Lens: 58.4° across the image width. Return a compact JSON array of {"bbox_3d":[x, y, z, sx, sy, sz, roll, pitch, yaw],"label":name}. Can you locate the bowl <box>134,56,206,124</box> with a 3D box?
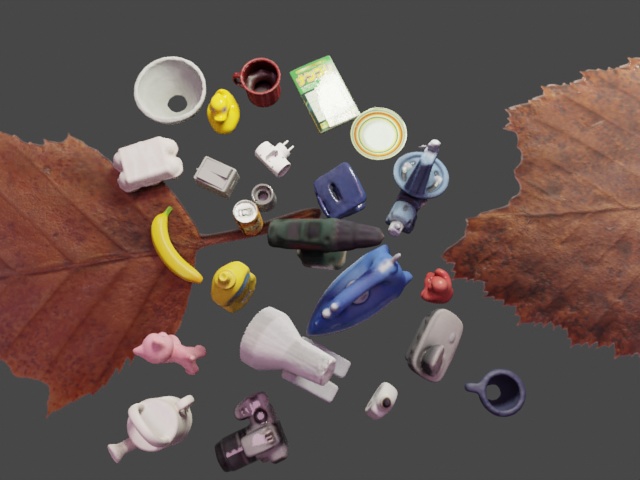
[{"bbox_3d":[-0.343,-0.338,1.342,0.167,0.075,0.167,0,76,1],"label":"bowl"}]

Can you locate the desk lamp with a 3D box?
[{"bbox_3d":[-0.043,0.229,1.128,0.203,0.213,0.118,26,78,7],"label":"desk lamp"}]

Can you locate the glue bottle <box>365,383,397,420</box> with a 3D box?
[{"bbox_3d":[0.124,0.319,1.124,0.037,0.173,0.078,35,79,9],"label":"glue bottle"}]

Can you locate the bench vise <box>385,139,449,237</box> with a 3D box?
[{"bbox_3d":[0.212,-0.108,1.204,0.121,0.220,0.207,8,76,3],"label":"bench vise"}]

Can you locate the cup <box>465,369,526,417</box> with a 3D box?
[{"bbox_3d":[0.346,0.308,1.164,0.117,0.095,0.092,8,76,3],"label":"cup"}]

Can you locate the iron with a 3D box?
[{"bbox_3d":[0.072,0.113,1.192,0.258,0.141,0.118,-38,78,-8],"label":"iron"}]

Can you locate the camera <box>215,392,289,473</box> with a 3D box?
[{"bbox_3d":[-0.145,0.394,1.147,0.137,0.101,0.143,-24,77,-5],"label":"camera"}]

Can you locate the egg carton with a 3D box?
[{"bbox_3d":[-0.391,-0.172,1.305,0.150,0.069,0.107,-19,77,-4],"label":"egg carton"}]

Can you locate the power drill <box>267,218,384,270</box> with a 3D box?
[{"bbox_3d":[0.011,0.004,1.185,0.229,0.208,0.075,4,76,2],"label":"power drill"}]

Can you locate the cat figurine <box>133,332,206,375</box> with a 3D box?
[{"bbox_3d":[-0.311,0.230,1.180,0.127,0.118,0.067,17,77,5],"label":"cat figurine"}]

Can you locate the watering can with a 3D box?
[{"bbox_3d":[-0.324,0.363,1.109,0.101,0.194,0.173,30,79,8],"label":"watering can"}]

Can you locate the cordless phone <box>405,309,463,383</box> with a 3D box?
[{"bbox_3d":[0.239,0.207,1.144,0.094,0.185,0.148,23,78,7],"label":"cordless phone"}]

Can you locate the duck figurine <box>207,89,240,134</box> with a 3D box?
[{"bbox_3d":[-0.229,-0.309,1.328,0.077,0.086,0.104,-2,76,0],"label":"duck figurine"}]

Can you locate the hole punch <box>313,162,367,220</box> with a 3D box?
[{"bbox_3d":[0.043,-0.102,1.271,0.101,0.091,0.108,-26,77,-5],"label":"hole punch"}]

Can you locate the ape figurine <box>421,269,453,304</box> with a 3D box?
[{"bbox_3d":[0.251,0.100,1.218,0.078,0.092,0.076,-37,78,-8],"label":"ape figurine"}]
